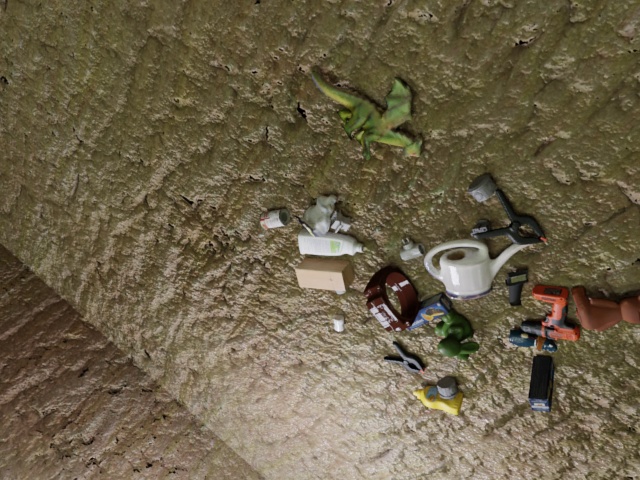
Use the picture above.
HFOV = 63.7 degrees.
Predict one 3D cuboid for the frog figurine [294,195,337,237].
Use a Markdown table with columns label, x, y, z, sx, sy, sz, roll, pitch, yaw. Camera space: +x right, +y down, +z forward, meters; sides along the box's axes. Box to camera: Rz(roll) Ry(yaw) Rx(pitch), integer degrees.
| label | x | y | z | sx | sy | sz | roll | pitch | yaw |
| --- | --- | --- | --- | --- | --- | --- | --- | --- | --- |
| frog figurine | 0.006 | -0.094 | 1.872 | 0.121 | 0.160 | 0.139 | 49 | 175 | -22 |

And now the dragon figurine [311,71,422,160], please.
| label | x | y | z | sx | sy | sz | roll | pitch | yaw |
| --- | --- | --- | --- | --- | --- | --- | --- | --- | --- |
| dragon figurine | 0.173 | -0.408 | 1.593 | 0.240 | 0.124 | 0.407 | -31 | 103 | 22 |

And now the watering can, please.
| label | x | y | z | sx | sy | sz | roll | pitch | yaw |
| --- | --- | --- | --- | --- | --- | --- | --- | --- | --- |
| watering can | 0.520 | 0.090 | 1.680 | 0.347 | 0.106 | 0.220 | -6 | 121 | 19 |
